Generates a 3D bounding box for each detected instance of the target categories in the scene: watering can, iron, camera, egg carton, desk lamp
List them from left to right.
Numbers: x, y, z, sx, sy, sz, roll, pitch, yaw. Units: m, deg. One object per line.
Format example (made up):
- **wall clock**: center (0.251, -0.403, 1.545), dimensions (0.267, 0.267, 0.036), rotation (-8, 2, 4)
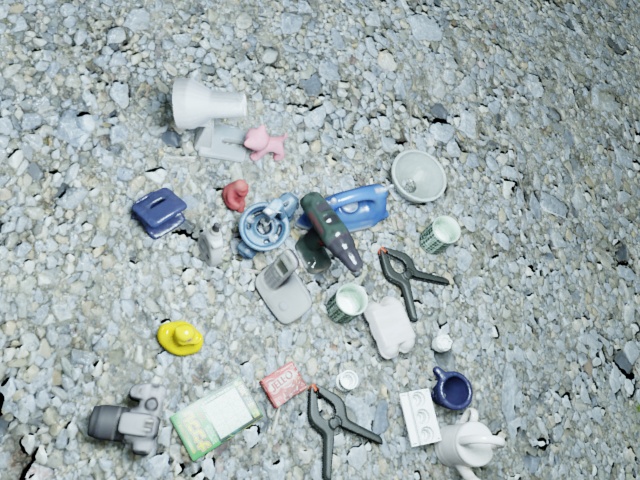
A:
- **camera**: center (-0.396, 0.362, 1.175), dimensions (0.137, 0.100, 0.143), rotation (12, 65, -13)
- **desk lamp**: center (-0.270, -0.305, 1.434), dimensions (0.203, 0.213, 0.118), rotation (7, 66, -15)
- **iron**: center (0.069, -0.091, 1.495), dimensions (0.259, 0.141, 0.118), rotation (-14, 73, -23)
- **egg carton**: center (0.174, 0.219, 1.439), dimensions (0.107, 0.069, 0.150), rotation (-16, 74, -23)
- **watering can**: center (0.352, 0.478, 1.317), dimensions (0.101, 0.194, 0.173), rotation (-7, 70, -20)

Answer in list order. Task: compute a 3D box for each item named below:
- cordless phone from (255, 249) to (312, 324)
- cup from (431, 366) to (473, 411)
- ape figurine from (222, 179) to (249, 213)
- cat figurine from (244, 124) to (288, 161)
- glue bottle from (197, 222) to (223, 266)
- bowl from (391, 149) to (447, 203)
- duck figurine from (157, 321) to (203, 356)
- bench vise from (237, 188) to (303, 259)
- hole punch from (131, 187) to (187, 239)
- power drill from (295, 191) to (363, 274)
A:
- **cordless phone**: center (-0.072, 0.106, 1.341), dimensions (0.094, 0.185, 0.147), rotation (-34, 81, -27)
- **cup**: center (0.304, 0.365, 1.405), dimensions (0.092, 0.095, 0.117), rotation (-37, 82, -27)
- **ape figurine**: center (-0.206, -0.121, 1.446), dimensions (0.076, 0.092, 0.078), rotation (43, 62, 3)
- **cat figurine**: center (-0.146, -0.262, 1.511), dimensions (0.128, 0.117, 0.067), rotation (-7, 70, -21)
- **glue bottle**: center (-0.250, -0.001, 1.335), dimensions (0.037, 0.173, 0.078), rotation (-22, 76, -25)
- **bowl**: center (0.270, -0.170, 1.632), dimensions (0.168, 0.074, 0.167), rotation (7, 66, -15)
- **duck figurine**: center (-0.309, 0.212, 1.275), dimensions (0.105, 0.086, 0.077), rotation (20, 63, -9)
- **bench vise**: center (-0.117, -0.069, 1.381), dimensions (0.121, 0.219, 0.207), rotation (25, 63, -6)
- **hole punch**: center (-0.385, -0.072, 1.367), dimensions (0.109, 0.091, 0.101), rotation (-38, 83, -27)
- **power drill**: center (0.013, 0.005, 1.398), dimensions (0.076, 0.208, 0.229), rotation (-23, 77, -25)
